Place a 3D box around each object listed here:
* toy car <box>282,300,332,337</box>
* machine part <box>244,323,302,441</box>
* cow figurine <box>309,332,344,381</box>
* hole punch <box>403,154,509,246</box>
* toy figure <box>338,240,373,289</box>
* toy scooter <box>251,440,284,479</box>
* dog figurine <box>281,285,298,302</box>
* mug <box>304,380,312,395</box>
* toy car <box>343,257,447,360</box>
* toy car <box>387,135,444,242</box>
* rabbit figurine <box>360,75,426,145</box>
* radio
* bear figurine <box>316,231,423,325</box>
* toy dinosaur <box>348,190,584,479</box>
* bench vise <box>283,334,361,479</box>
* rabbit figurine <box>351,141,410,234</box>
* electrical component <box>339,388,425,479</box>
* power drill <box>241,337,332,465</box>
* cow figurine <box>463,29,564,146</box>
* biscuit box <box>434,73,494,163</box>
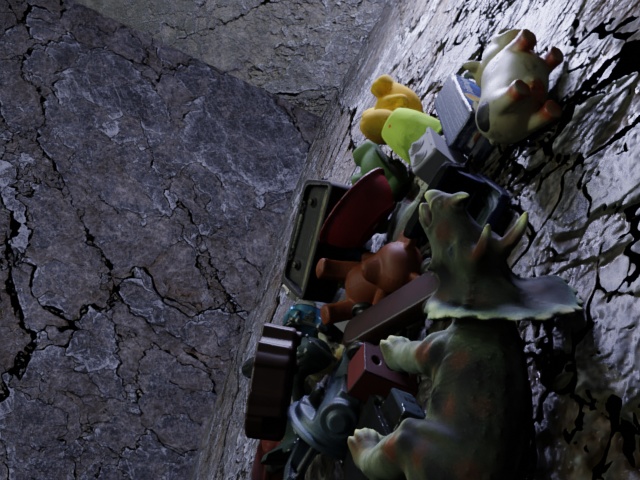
[{"bbox_3d":[-0.021,0.159,1.127,0.161,0.109,0.103,96,-169,-72],"label":"toy car"},{"bbox_3d":[-0.067,0.209,0.794,0.179,0.056,0.179,6,-89,-86],"label":"machine part"},{"bbox_3d":[-0.008,0.214,1.019,0.167,0.098,0.068,-36,28,60],"label":"cow figurine"},{"bbox_3d":[0.179,-0.032,0.680,0.116,0.092,0.142,-17,-46,-63],"label":"hole punch"},{"bbox_3d":[0.047,0.059,1.135,0.082,0.089,0.180,-23,-19,-51],"label":"toy figure"},{"bbox_3d":[-0.090,0.423,1.045,0.183,0.075,0.135,119,170,-45],"label":"toy scooter"},{"bbox_3d":[0.003,0.055,1.251,0.172,0.121,0.190,-98,34,-75],"label":"dog figurine"},{"bbox_3d":[-0.071,0.307,1.068,0.109,0.107,0.081,-38,37,22],"label":"mug"},{"bbox_3d":[0.110,0.098,0.729,0.202,0.053,0.089,-37,24,31],"label":"toy car"},{"bbox_3d":[0.170,-0.081,0.870,0.073,0.056,0.201,-106,40,-75],"label":"toy car"},{"bbox_3d":[0.142,-0.229,1.071,0.121,0.162,0.173,-57,-9,35],"label":"rabbit figurine"},{"bbox_3d":[-0.002,-0.003,1.052,0.131,0.073,0.229,26,102,62],"label":"radio"},{"bbox_3d":[0.079,0.061,0.846,0.196,0.132,0.120,126,141,-68],"label":"bear figurine"},{"bbox_3d":[0.119,0.158,0.456,0.192,0.131,0.405,135,151,-66],"label":"toy dinosaur"},{"bbox_3d":[0.005,0.266,0.786,0.240,0.129,0.224,-61,8,7],"label":"bench vise"},{"bbox_3d":[0.100,-0.081,1.085,0.170,0.121,0.159,-45,41,27],"label":"rabbit figurine"},{"bbox_3d":[0.077,0.244,0.620,0.115,0.058,0.134,-131,64,-77],"label":"electrical component"},{"bbox_3d":[-0.063,0.279,0.940,0.232,0.086,0.207,-35,43,38],"label":"power drill"},{"bbox_3d":[0.244,-0.202,0.696,0.127,0.085,0.195,-42,26,53],"label":"cow figurine"},{"bbox_3d":[0.225,-0.194,0.825,0.203,0.059,0.062,-83,18,-56],"label":"biscuit box"}]
